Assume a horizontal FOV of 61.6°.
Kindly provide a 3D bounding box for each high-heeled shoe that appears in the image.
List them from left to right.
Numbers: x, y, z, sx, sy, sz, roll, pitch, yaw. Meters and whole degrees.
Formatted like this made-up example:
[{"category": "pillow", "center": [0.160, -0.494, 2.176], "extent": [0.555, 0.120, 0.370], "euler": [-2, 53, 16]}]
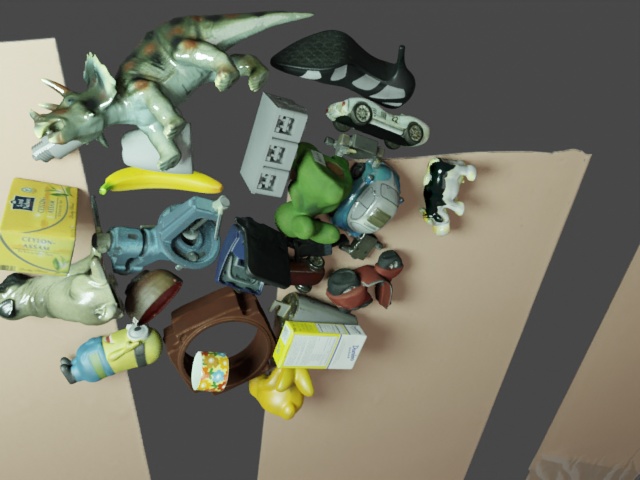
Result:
[{"category": "high-heeled shoe", "center": [0.043, -0.275, 0.921], "extent": [0.249, 0.086, 0.145], "euler": [-2, 154, -1]}]

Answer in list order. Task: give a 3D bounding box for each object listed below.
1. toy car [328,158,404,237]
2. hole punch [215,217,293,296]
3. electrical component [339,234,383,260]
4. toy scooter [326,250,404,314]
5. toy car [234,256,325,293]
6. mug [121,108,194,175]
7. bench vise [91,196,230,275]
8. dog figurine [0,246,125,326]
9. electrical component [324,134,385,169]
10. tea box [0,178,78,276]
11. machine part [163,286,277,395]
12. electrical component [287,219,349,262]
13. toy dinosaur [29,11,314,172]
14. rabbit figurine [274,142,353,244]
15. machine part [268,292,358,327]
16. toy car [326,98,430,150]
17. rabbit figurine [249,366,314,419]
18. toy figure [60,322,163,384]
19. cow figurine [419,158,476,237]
[{"category": "toy car", "center": [0.095, -0.069, 1.032], "extent": [0.109, 0.103, 0.161], "euler": [31, 103, -33]}, {"category": "hole punch", "center": [-0.118, 0.034, 0.952], "extent": [0.092, 0.116, 0.142], "euler": [-24, 146, 36]}, {"category": "electrical component", "center": [0.088, 0.013, 1.128], "extent": [0.094, 0.021, 0.063], "euler": [22, 110, -33]}, {"category": "toy scooter", "center": [0.103, 0.109, 1.165], "extent": [0.184, 0.075, 0.135], "euler": [-23, 128, -13]}, {"category": "toy car", "center": [-0.086, 0.062, 1.068], "extent": [0.202, 0.053, 0.089], "euler": [3, 139, -23]}, {"category": "mug", "center": [-0.256, -0.155, 0.848], "extent": [0.107, 0.081, 0.109], "euler": [-5, 104, -11]}, {"category": "bench vise", "center": [-0.243, -0.016, 0.885], "extent": [0.223, 0.129, 0.241], "euler": [19, 144, -39]}, {"category": "dog figurine", "center": [-0.434, 0.105, 0.881], "extent": [0.190, 0.172, 0.121], "euler": [-24, 116, -17]}, {"category": "electrical component", "center": [0.067, -0.161, 0.971], "extent": [0.102, 0.078, 0.045], "euler": [15, 79, -35]}, {"category": "tea box", "center": [-0.418, -0.022, 0.803], "extent": [0.098, 0.170, 0.068], "euler": [9, 118, -29]}, {"category": "machine part", "center": [-0.197, 0.208, 1.092], "extent": [0.201, 0.087, 0.200], "euler": [-23, 126, -6]}, {"category": "electrical component", "center": [-0.002, -0.003, 1.048], "extent": [0.119, 0.075, 0.047], "euler": [-12, 124, -11]}, {"category": "toy dinosaur", "center": [-0.213, -0.247, 0.777], "extent": [0.405, 0.131, 0.192], "euler": [-44, 85, -13]}, {"category": "rabbit figurine", "center": [-0.014, -0.062, 0.977], "extent": [0.121, 0.159, 0.170], "euler": [11, 131, -39]}, {"category": "machine part", "center": [-0.004, 0.171, 1.155], "extent": [0.243, 0.079, 0.079], "euler": [25, 108, -32]}, {"category": "toy car", "center": [0.105, -0.209, 0.962], "extent": [0.201, 0.074, 0.056], "euler": [13, 83, -29]}, {"category": "rabbit figurine", "center": [-0.077, 0.288, 1.169], "extent": [0.122, 0.162, 0.173], "euler": [13, 97, -16]}, {"category": "toy figure", "center": [-0.391, 0.217, 1.020], "extent": [0.180, 0.082, 0.089], "euler": [-24, 136, -12]}, {"category": "cow figurine", "center": [0.247, -0.085, 1.105], "extent": [0.098, 0.068, 0.167], "euler": [5, 115, -19]}]
